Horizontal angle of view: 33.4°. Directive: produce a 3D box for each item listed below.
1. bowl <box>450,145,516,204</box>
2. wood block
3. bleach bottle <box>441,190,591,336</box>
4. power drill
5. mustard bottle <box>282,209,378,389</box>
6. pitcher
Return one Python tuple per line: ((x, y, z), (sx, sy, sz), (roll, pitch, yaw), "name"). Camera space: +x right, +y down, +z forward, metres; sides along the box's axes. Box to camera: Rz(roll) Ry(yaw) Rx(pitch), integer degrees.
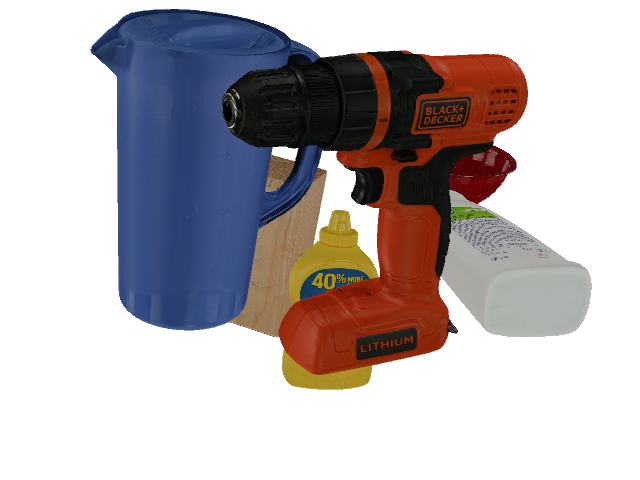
((0.151, -0.081, 1.284), (0.162, 0.055, 0.162), (6, 23, -3), "bowl")
((-0.063, 0.005, 1.372), (0.090, 0.206, 0.090), (16, 22, 13), "wood block")
((0.150, 0.006, 1.005), (0.102, 0.068, 0.251), (-1, 22, -15), "bleach bottle")
((0.024, -0.016, 0.609), (0.184, 0.188, 0.057), (-7, 32, -27), "power drill")
((0.014, 0.062, 1.142), (0.096, 0.192, 0.058), (2, 15, -11), "mustard bottle")
((-0.091, -0.055, 0.855), (0.149, 0.243, 0.144), (18, 27, 22), "pitcher")
